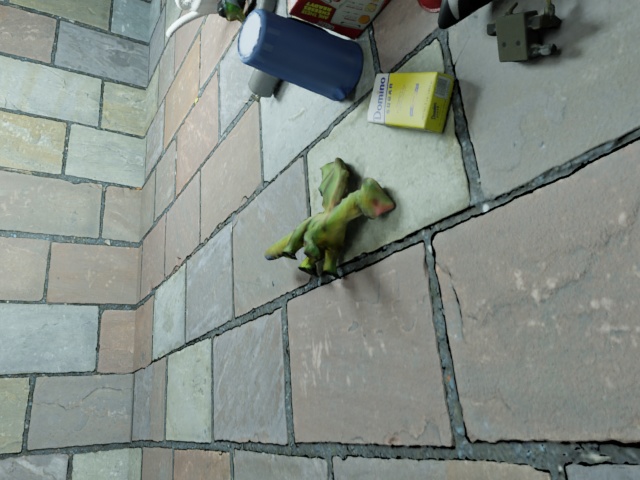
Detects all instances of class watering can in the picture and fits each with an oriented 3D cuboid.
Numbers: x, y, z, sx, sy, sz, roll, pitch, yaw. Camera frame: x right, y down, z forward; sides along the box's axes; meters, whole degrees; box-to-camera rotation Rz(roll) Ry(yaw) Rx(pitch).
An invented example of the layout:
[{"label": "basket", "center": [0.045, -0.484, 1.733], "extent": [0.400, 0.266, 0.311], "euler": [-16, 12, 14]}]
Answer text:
[{"label": "watering can", "center": [-0.406, -0.834, 1.806], "extent": [0.342, 0.226, 0.105], "euler": [-37, 72, 51]}]

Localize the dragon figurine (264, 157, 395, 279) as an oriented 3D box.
[{"label": "dragon figurine", "center": [0.003, -0.054, 1.079], "extent": [0.410, 0.121, 0.245], "euler": [5, 71, 58]}]
